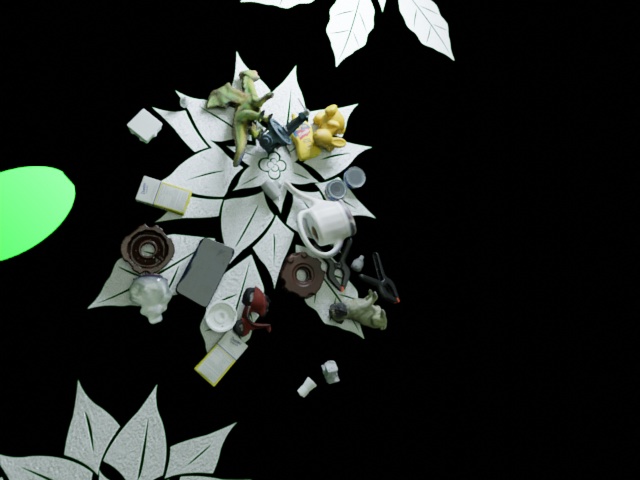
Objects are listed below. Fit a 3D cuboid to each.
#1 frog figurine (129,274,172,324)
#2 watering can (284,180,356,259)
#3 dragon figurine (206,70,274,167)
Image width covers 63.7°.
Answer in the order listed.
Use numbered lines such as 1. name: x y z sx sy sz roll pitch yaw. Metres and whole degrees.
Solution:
1. frog figurine: -0.570 0.198 1.733 0.137 0.121 0.162 9 64 -35
2. watering can: 0.006 -0.100 1.986 0.226 0.102 0.351 -17 75 -20
3. dragon figurine: -0.322 -0.493 1.983 0.243 0.120 0.416 25 71 7
